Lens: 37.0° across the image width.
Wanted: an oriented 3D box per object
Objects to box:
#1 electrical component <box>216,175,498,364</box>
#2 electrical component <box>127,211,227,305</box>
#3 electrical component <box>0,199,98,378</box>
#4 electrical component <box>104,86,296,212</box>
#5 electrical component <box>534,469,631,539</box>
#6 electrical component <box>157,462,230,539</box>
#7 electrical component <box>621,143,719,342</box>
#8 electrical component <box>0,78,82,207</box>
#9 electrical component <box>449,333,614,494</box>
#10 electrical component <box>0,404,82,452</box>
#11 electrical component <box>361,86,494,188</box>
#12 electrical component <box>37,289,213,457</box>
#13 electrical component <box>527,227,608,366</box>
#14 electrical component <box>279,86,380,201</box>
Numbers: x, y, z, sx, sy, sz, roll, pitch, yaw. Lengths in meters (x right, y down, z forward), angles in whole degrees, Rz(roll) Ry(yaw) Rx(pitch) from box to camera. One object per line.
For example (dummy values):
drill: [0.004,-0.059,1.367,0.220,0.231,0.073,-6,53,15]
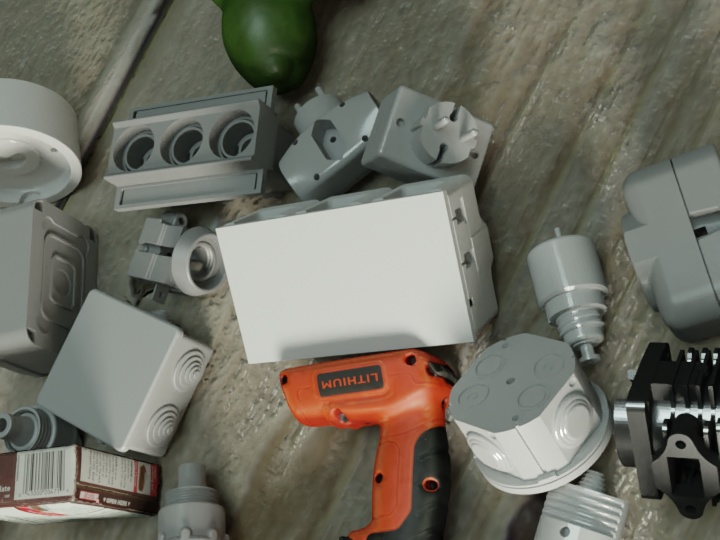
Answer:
electrical component: [0.000,0.000,0.657,0.150,0.062,0.089,-8,101,25]
electrical component: [-0.124,-0.008,0.750,0.055,0.048,0.066,8,76,37]
electrical component: [-0.238,0.015,0.782,0.057,0.078,0.113,-12,66,21]
electrical component: [-0.109,-0.079,0.757,0.121,0.063,0.078,-4,70,26]
electrical component: [0.114,0.146,0.570,0.043,0.043,0.081,12,78,30]
electrical component: [-0.107,0.154,0.683,0.048,0.048,0.062,-18,58,21]
electrical component: [0.181,-0.013,0.587,0.059,0.054,0.095,-20,64,20]
electrical component: [-0.268,-0.102,0.825,0.108,0.108,0.060,-18,59,21]
electrical component: [0.092,0.077,0.586,0.080,0.051,0.080,-25,30,15]
electrical component: [-0.228,0.114,0.748,0.043,0.062,0.043,-10,67,24]
electrical component: [0.047,-0.080,0.654,0.077,0.066,0.047,164,126,-73]
electrical component: [-0.159,0.072,0.736,0.100,0.048,0.099,21,82,32]
electrical component: [0.122,0.016,0.615,0.040,0.040,0.078,-20,64,20]
electrical component: [-0.019,-0.091,0.726,0.077,0.043,0.079,-38,59,11]
